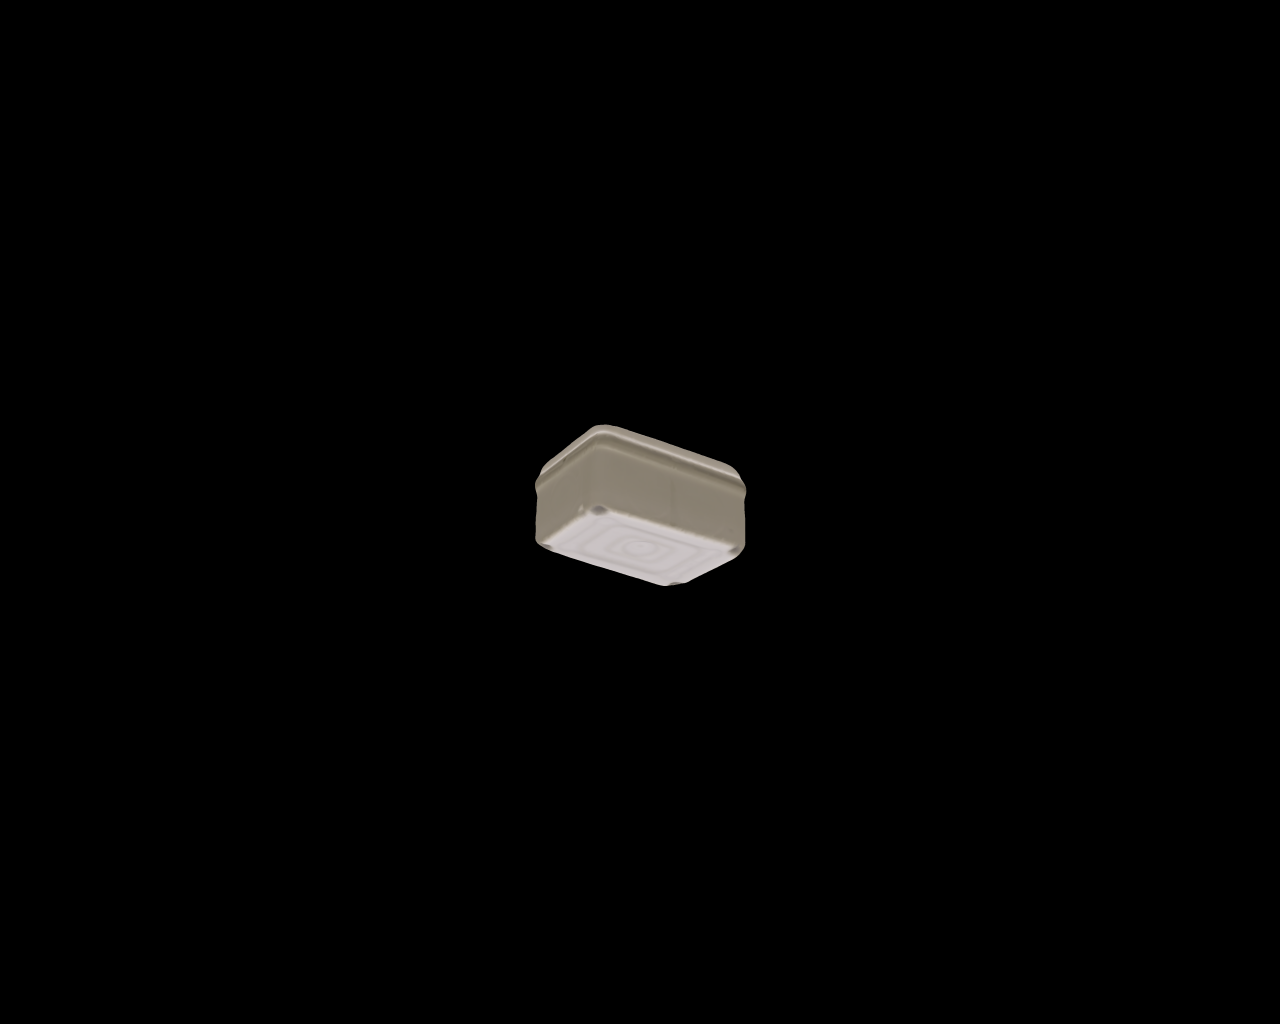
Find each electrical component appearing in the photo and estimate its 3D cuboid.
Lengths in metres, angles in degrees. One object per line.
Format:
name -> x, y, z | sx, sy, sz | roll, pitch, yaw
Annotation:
electrical component -> 0.001, -0.003, 0.650 | 0.113, 0.057, 0.078 | 18, -32, -31
